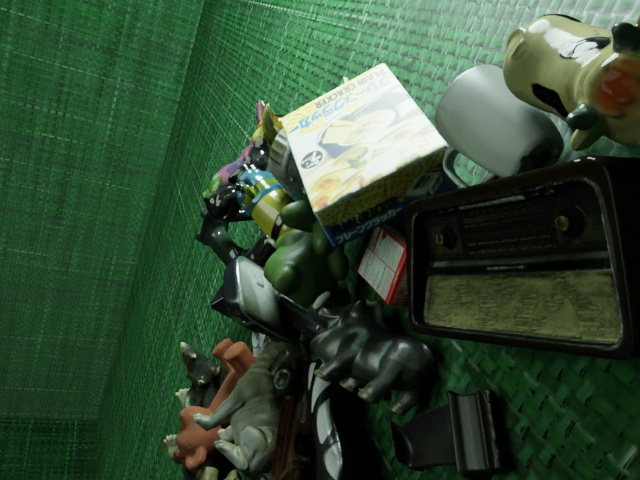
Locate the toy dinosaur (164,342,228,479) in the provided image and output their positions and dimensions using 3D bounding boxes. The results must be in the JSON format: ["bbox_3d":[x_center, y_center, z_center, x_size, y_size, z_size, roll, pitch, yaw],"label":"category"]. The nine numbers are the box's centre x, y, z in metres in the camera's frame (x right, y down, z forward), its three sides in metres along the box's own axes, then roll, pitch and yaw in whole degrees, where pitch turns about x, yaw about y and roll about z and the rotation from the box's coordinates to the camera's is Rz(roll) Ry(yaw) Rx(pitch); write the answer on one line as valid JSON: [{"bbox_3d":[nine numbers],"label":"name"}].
[{"bbox_3d":[-0.229,0.402,1.071,0.192,0.131,0.404,-171,86,-65],"label":"toy dinosaur"}]

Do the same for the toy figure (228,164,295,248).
[{"bbox_3d":[-0.083,-0.057,0.914,0.180,0.082,0.089,54,148,17],"label":"toy figure"}]

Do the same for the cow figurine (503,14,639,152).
[{"bbox_3d":[0.198,-0.112,0.375,0.195,0.127,0.085,-116,41,-55],"label":"cow figurine"}]

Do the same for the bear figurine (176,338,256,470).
[{"bbox_3d":[-0.183,0.280,0.920,0.196,0.132,0.120,-39,11,-21],"label":"bear figurine"}]

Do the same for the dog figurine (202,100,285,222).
[{"bbox_3d":[-0.129,-0.152,1.020,0.109,0.191,0.219,-129,39,-66],"label":"dog figurine"}]

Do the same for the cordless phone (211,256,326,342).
[{"bbox_3d":[-0.050,0.103,0.748,0.184,0.146,0.088,20,75,45],"label":"cordless phone"}]

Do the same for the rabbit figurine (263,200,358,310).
[{"bbox_3d":[-0.001,-0.002,0.722,0.121,0.159,0.170,36,89,25],"label":"rabbit figurine"}]

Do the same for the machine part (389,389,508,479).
[{"bbox_3d":[0.120,0.191,0.515,0.139,0.039,0.084,-38,52,52],"label":"machine part"}]

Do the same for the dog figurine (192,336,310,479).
[{"bbox_3d":[-0.064,0.240,0.788,0.173,0.121,0.190,35,74,30],"label":"dog figurine"}]

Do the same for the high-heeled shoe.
[{"bbox_3d":[0.001,0.262,0.653,0.145,0.086,0.248,1,62,46],"label":"high-heeled shoe"}]

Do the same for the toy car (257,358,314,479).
[{"bbox_3d":[-0.029,0.260,0.714,0.053,0.089,0.202,-16,55,45],"label":"toy car"}]

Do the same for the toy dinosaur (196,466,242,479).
[{"bbox_3d":[-0.157,0.459,0.817,0.199,0.105,0.470,-88,8,-59],"label":"toy dinosaur"}]

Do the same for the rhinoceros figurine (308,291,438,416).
[{"bbox_3d":[0.046,0.119,0.616,0.191,0.073,0.112,22,83,53],"label":"rhinoceros figurine"}]

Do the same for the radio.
[{"bbox_3d":[0.162,0.016,0.434,0.230,0.073,0.131,-10,83,62],"label":"radio"}]

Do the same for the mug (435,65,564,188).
[{"bbox_3d":[0.161,-0.091,0.498,0.109,0.081,0.107,-58,41,25],"label":"mug"}]

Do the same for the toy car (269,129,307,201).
[{"bbox_3d":[-0.026,-0.129,0.849,0.109,0.103,0.161,43,127,47],"label":"toy car"}]

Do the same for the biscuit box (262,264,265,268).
[{"bbox_3d":[-0.056,0.061,0.906,0.202,0.059,0.063,-37,49,54],"label":"biscuit box"}]

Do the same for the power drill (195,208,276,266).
[{"bbox_3d":[-0.165,0.016,1.087,0.207,0.086,0.231,46,133,26],"label":"power drill"}]
